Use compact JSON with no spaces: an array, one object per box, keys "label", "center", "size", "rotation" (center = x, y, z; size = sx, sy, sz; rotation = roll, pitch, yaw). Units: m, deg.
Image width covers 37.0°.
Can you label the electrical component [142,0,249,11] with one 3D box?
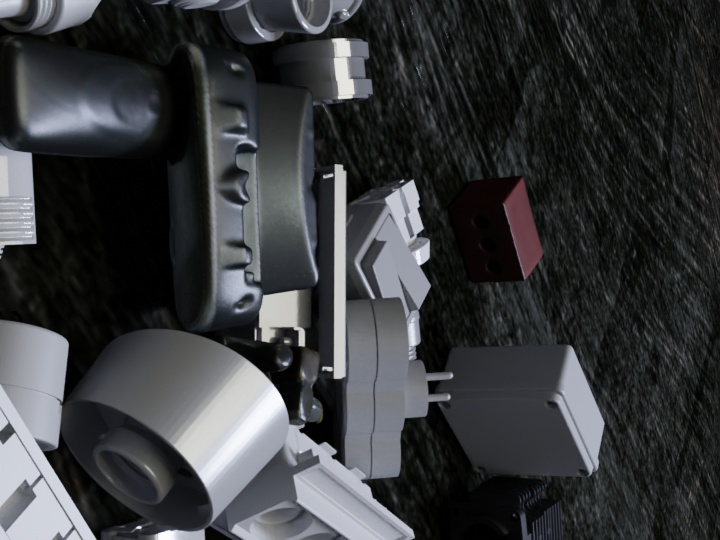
[{"label":"electrical component","center":[-0.088,-0.176,0.563],"size":[0.051,0.080,0.080],"rotation":[-22,107,-52]}]

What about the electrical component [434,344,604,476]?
[{"label":"electrical component","center":[0.132,0.115,0.878],"size":[0.108,0.109,0.056],"rotation":[60,38,-37]}]

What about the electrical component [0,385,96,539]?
[{"label":"electrical component","center":[-0.183,0.049,0.368],"size":[0.060,0.105,0.186],"rotation":[-54,132,-45]}]

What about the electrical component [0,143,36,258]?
[{"label":"electrical component","center":[-0.164,-0.040,0.464],"size":[0.043,0.043,0.081],"rotation":[-5,93,-59]}]

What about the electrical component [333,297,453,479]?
[{"label":"electrical component","center":[0.023,0.077,0.691],"size":[0.052,0.074,0.138],"rotation":[-103,-167,-52]}]

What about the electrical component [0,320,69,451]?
[{"label":"electrical component","center":[-0.155,0.050,0.464],"size":[0.055,0.055,0.047],"rotation":[32,58,-54]}]

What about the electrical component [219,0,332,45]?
[{"label":"electrical component","center":[-0.051,-0.160,0.644],"size":[0.045,0.055,0.045],"rotation":[5,84,-58]}]

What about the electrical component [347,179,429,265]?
[{"label":"electrical component","center":[0.021,-0.029,0.766],"size":[0.066,0.048,0.055],"rotation":[-37,112,-54]}]

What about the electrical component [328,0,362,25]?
[{"label":"electrical component","center":[-0.030,-0.188,0.692],"size":[0.062,0.048,0.048],"rotation":[6,83,-51]}]

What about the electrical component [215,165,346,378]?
[{"label":"electrical component","center":[-0.046,0.002,0.633],"size":[0.063,0.079,0.121],"rotation":[3,86,-37]}]

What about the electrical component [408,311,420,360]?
[{"label":"electrical component","center":[0.027,0.053,0.781],"size":[0.035,0.035,0.061],"rotation":[-21,108,-57]}]

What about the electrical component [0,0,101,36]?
[{"label":"electrical component","center":[-0.151,-0.128,0.491],"size":[0.062,0.043,0.043],"rotation":[-39,121,-51]}]

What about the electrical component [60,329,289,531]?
[{"label":"electrical component","center":[-0.093,0.077,0.522],"size":[0.064,0.099,0.099],"rotation":[-52,131,-39]}]

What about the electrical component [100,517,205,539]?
[{"label":"electrical component","center":[-0.105,0.159,0.552],"size":[0.081,0.042,0.063],"rotation":[-1,86,-59]}]

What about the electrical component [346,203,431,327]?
[{"label":"electrical component","center":[0.000,0.000,0.713],"size":[0.061,0.061,0.096],"rotation":[-60,137,-41]}]

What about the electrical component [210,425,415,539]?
[{"label":"electrical component","center":[-0.031,0.141,0.646],"size":[0.121,0.079,0.063],"rotation":[48,20,-46]}]
